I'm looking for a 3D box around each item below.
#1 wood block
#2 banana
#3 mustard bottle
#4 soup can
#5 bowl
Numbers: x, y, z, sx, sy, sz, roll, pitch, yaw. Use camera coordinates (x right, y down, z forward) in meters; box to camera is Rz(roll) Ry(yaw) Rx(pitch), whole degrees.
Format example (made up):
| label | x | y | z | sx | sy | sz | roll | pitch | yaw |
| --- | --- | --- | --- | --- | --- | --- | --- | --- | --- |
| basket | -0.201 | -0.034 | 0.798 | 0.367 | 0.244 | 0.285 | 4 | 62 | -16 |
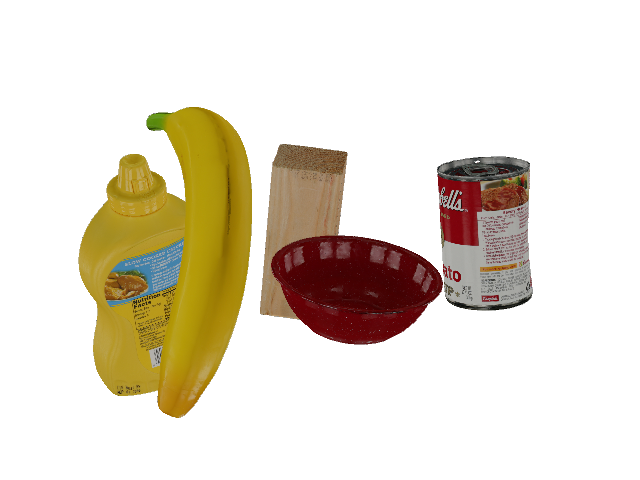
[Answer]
| label | x | y | z | sx | sy | sz | roll | pitch | yaw |
| --- | --- | --- | --- | --- | --- | --- | --- | --- | --- |
| wood block | -0.023 | -0.010 | 1.380 | 0.090 | 0.206 | 0.090 | 7 | 24 | 2 |
| banana | -0.065 | -0.003 | 0.589 | 0.037 | 0.198 | 0.070 | 17 | -38 | -33 |
| mustard bottle | -0.126 | 0.022 | 0.778 | 0.096 | 0.192 | 0.058 | -21 | 42 | -25 |
| soup can | 0.124 | -0.006 | 0.797 | 0.068 | 0.102 | 0.068 | -5 | 16 | 1 |
| bowl | 0.032 | 0.052 | 1.004 | 0.162 | 0.055 | 0.162 | 5 | 23 | -2 |
